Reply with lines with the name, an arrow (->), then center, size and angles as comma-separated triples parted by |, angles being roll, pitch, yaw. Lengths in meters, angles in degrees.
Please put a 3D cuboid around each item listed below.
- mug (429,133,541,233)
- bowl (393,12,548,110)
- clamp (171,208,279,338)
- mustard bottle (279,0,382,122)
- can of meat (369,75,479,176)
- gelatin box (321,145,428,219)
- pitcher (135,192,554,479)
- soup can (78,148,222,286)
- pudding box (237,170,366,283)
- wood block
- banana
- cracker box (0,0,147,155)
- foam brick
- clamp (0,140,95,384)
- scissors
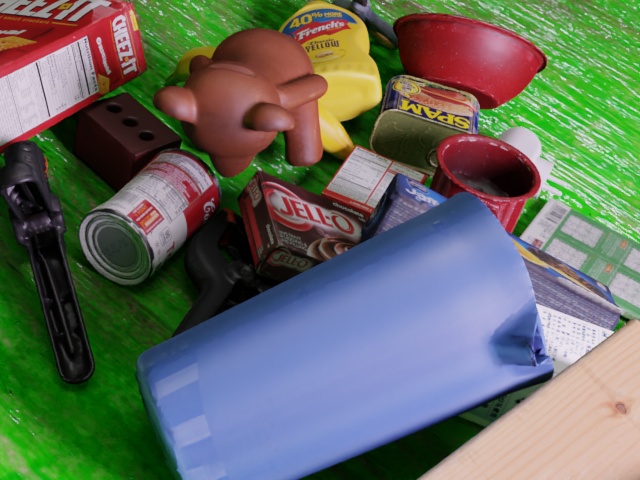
mug -> 0.134, -0.025, 0.919 | 0.093, 0.082, 0.117 | 9, 40, -10
bowl -> 0.145, -0.173, 1.080 | 0.162, 0.055, 0.162 | 16, -5, 1
clamp -> -0.052, 0.042, 0.809 | 0.120, 0.039, 0.171 | 22, 35, -20
mustard bottle -> 0.003, -0.191, 1.079 | 0.096, 0.058, 0.191 | -11, 38, 3
can of meat -> 0.104, -0.111, 1.030 | 0.102, 0.057, 0.084 | 17, 36, -1
gelatin box -> 0.047, -0.040, 0.946 | 0.073, 0.030, 0.089 | 23, 40, 10
pitcher -> 0.010, 0.071, 0.681 | 0.242, 0.149, 0.145 | -23, 72, -7
soup can -> -0.131, -0.019, 0.827 | 0.068, 0.069, 0.102 | 27, 41, 12
pudding box -> -0.006, 0.001, 0.844 | 0.113, 0.039, 0.090 | 23, 33, -33
wood block -> 0.137, 0.150, 0.650 | 0.205, 0.090, 0.091 | -31, 69, -21
banana -> -0.054, -0.134, 0.987 | 0.198, 0.069, 0.037 | 25, 71, 9
cracker box -> -0.275, -0.141, 0.878 | 0.164, 0.072, 0.213 | 12, 35, 29
foam brick -> -0.163, -0.080, 0.899 | 0.078, 0.051, 0.052 | 39, 44, 25
clamp -> -0.199, -0.003, 0.764 | 0.036, 0.164, 0.210 | -15, 24, -12
scissors -> 0.057, -0.231, 1.101 | 0.096, 0.016, 0.202 | 29, -1, -12
